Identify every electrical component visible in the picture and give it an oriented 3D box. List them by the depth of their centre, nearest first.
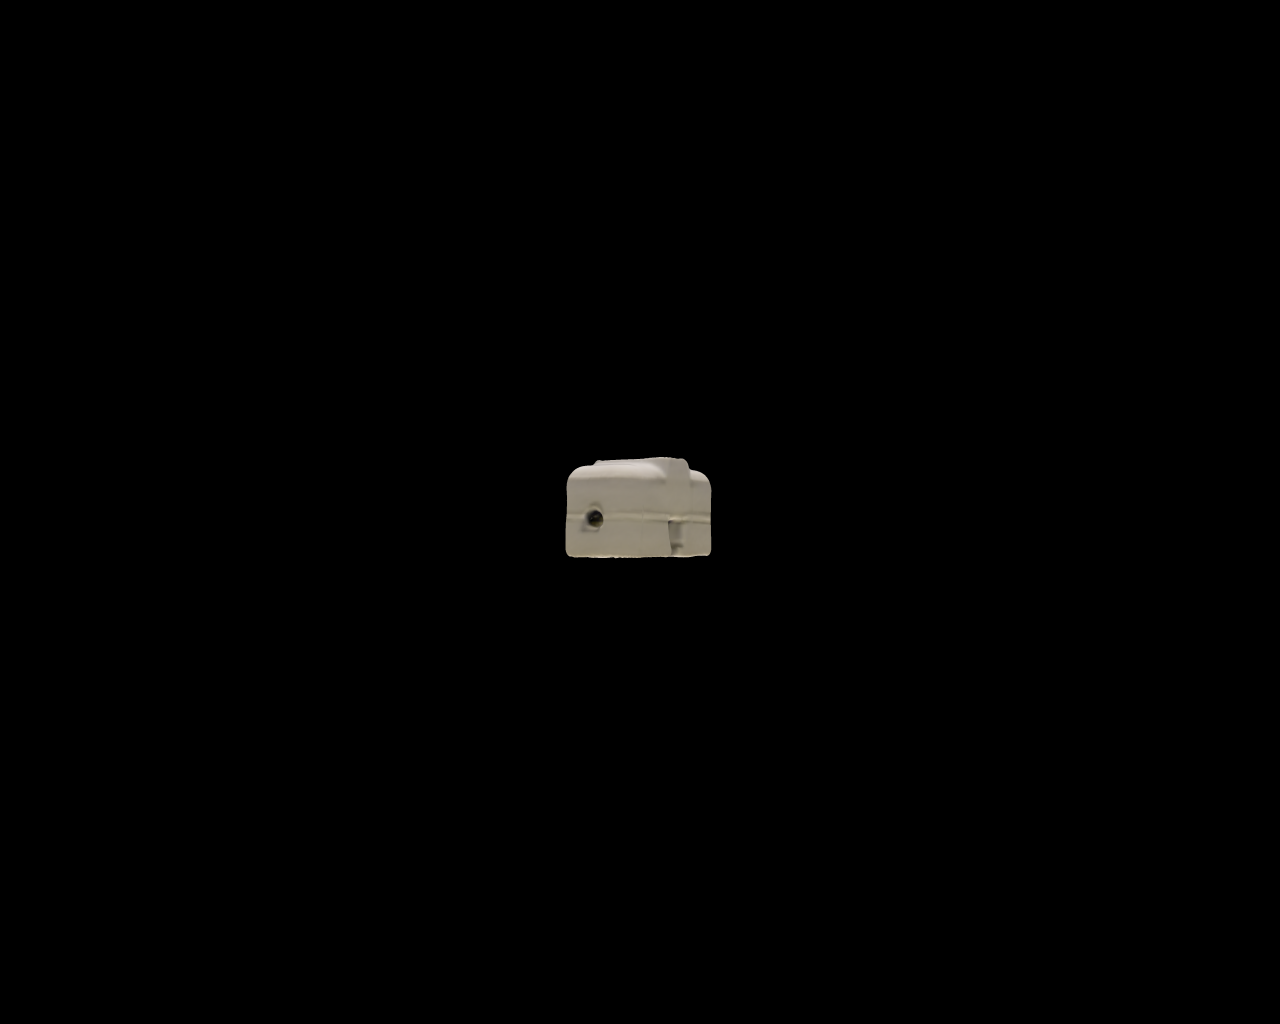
[{"bbox_3d":[0.001,-0.003,0.650,0.054,0.059,0.095,-2,-3,36],"label":"electrical component"}]
